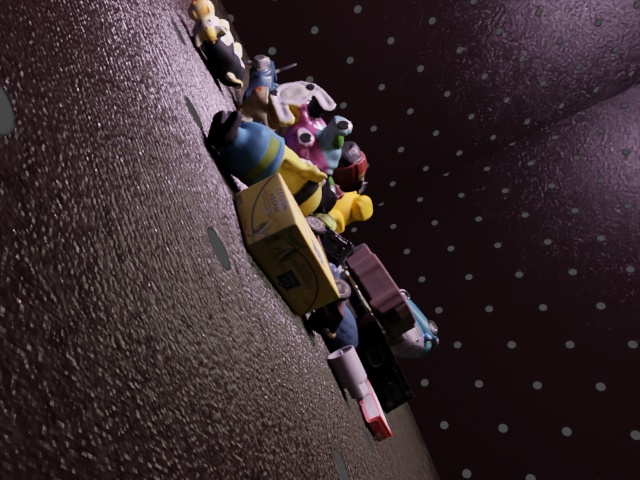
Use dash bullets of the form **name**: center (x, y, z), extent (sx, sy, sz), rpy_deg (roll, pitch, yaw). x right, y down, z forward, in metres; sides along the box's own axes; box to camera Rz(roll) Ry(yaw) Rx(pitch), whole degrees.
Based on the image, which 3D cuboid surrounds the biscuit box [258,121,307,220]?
- **biscuit box**: center (-0.082, -0.099, 0.854), extent (0.059, 0.063, 0.203), rpy_deg (63, 4, -56)

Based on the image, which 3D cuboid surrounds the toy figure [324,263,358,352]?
- **toy figure**: center (0.023, 0.112, 0.886), extent (0.064, 0.058, 0.154), rpy_deg (-75, 150, -77)

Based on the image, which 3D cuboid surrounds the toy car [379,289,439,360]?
- **toy car**: center (0.169, 0.185, 1.117), extent (0.161, 0.109, 0.103), rpy_deg (56, 24, -4)

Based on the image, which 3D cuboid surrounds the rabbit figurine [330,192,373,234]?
- **rabbit figurine**: center (0.031, -0.123, 1.231), extent (0.173, 0.122, 0.162), rpy_deg (63, 0, -34)

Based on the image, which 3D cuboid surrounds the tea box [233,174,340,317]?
- **tea box**: center (-0.040, 0.011, 0.689), extent (0.169, 0.068, 0.098), rpy_deg (62, 4, -50)

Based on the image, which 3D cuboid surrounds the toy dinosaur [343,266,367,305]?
- **toy dinosaur**: center (0.066, 0.118, 1.247), extent (0.471, 0.105, 0.198), rpy_deg (62, 5, 24)

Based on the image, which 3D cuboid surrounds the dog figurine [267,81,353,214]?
- **dog figurine**: center (-0.027, -0.151, 0.974), extent (0.192, 0.108, 0.219), rpy_deg (55, -23, 24)

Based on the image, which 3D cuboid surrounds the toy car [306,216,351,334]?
- **toy car**: center (-0.008, 0.051, 0.815), extent (0.089, 0.053, 0.202), rpy_deg (-62, -148, 35)

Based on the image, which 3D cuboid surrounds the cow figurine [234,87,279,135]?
- **cow figurine**: center (-0.095, -0.198, 1.036), extent (0.086, 0.127, 0.194), rpy_deg (-106, -175, -61)

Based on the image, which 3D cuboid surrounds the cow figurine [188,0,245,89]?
- **cow figurine**: center (-0.189, -0.350, 0.980), extent (0.167, 0.068, 0.098), rpy_deg (54, 17, -67)

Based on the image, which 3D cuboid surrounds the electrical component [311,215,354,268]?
- **electrical component**: center (-0.002, -0.003, 1.023), extent (0.134, 0.058, 0.115), rpy_deg (34, -2, 6)

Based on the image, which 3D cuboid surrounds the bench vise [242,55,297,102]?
- **bench vise**: center (-0.128, -0.350, 1.246), extent (0.223, 0.129, 0.241), rpy_deg (72, 15, -45)

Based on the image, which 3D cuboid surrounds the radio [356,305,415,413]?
- **radio**: center (0.097, 0.219, 1.053), extent (0.229, 0.073, 0.131), rpy_deg (61, -6, -22)

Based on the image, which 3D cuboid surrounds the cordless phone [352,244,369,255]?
- **cordless phone**: center (0.097, 0.102, 1.430), extent (0.088, 0.147, 0.184), rpy_deg (43, 19, -48)

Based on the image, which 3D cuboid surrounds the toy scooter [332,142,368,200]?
- **toy scooter**: center (0.039, -0.132, 1.086), extent (0.184, 0.075, 0.135), rpy_deg (21, -38, 54)

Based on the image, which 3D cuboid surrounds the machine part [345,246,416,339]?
- **machine part**: center (0.107, 0.097, 0.975), extent (0.179, 0.056, 0.179), rpy_deg (58, -1, 2)

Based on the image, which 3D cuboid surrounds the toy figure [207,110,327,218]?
- **toy figure**: center (-0.070, -0.094, 0.709), extent (0.180, 0.089, 0.082), rpy_deg (32, 14, -39)
